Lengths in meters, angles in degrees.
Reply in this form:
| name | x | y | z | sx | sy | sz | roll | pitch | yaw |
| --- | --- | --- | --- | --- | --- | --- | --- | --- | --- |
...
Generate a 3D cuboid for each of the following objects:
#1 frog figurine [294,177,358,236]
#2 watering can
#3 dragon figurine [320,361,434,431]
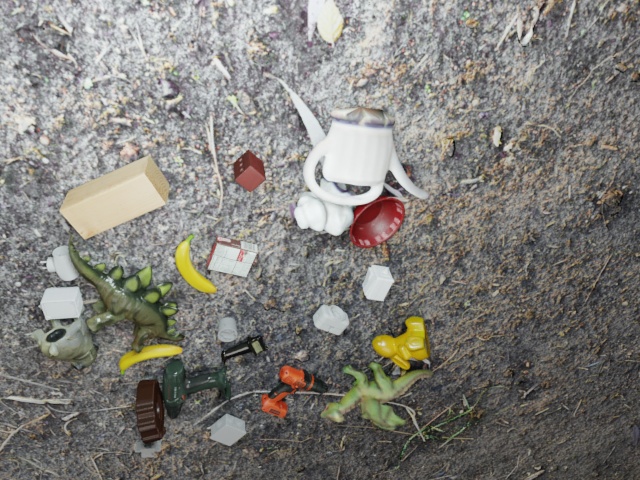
| name | x | y | z | sx | sy | sz | roll | pitch | yaw |
| --- | --- | --- | --- | --- | --- | --- | --- | --- | --- |
| frog figurine | 0.004 | -0.062 | 1.229 | 0.137 | 0.162 | 0.120 | 45 | 145 | -1 |
| watering can | 0.124 | -0.188 | 1.187 | 0.348 | 0.105 | 0.221 | -1 | 109 | -27 |
| dragon figurine | 0.202 | 0.510 | 1.641 | 0.410 | 0.248 | 0.119 | -3 | 122 | -7 |
